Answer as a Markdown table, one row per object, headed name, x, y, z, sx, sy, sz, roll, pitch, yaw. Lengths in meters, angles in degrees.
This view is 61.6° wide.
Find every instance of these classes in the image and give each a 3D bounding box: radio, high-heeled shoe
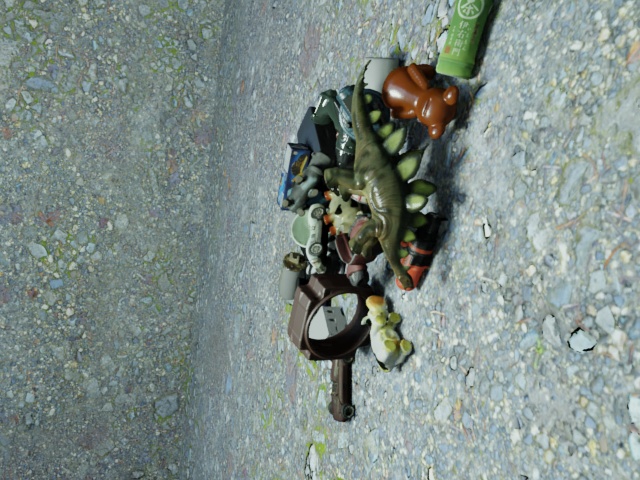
| name | x | y | z | sx | sy | sz | roll | pitch | yaw |
| --- | --- | --- | --- | --- | --- | --- | --- | --- | --- |
| radio | -0.005 | -0.280 | 1.628 | 0.131 | 0.073 | 0.230 | 123 | 145 | -48 |
| high-heeled shoe | 0.023 | 0.030 | 1.500 | 0.249 | 0.086 | 0.145 | -6 | 78 | 60 |

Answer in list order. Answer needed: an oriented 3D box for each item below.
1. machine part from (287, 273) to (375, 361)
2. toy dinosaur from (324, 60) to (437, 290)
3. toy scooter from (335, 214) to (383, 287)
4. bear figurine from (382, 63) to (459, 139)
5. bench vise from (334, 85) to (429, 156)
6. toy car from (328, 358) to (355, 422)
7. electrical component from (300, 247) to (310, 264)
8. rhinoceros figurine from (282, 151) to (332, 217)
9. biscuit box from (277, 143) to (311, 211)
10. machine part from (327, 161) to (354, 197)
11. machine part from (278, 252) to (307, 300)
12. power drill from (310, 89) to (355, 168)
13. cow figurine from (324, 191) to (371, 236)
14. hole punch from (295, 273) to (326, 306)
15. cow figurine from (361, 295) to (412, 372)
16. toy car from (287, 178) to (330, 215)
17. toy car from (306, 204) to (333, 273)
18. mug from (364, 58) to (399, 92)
| name | x | y | z | sx | sy | sz | roll | pitch | yaw |
| --- | --- | --- | --- | --- | --- | --- | --- | --- | --- |
| machine part | 0.034 | 0.186 | 1.292 | 0.087 | 0.201 | 0.200 | 43 | 125 | 57 |
| toy dinosaur | 0.119 | -0.129 | 1.088 | 0.199 | 0.105 | 0.471 | -21 | 82 | 18 |
| toy scooter | 0.087 | 0.006 | 1.221 | 0.135 | 0.075 | 0.183 | 61 | 145 | 37 |
| bear figurine | 0.223 | -0.288 | 1.104 | 0.196 | 0.132 | 0.120 | 38 | 124 | 41 |
| bench vise | 0.128 | -0.260 | 1.246 | 0.129 | 0.223 | 0.240 | -44 | 3 | 19 |
| toy car | 0.051 | 0.372 | 1.408 | 0.089 | 0.053 | 0.202 | 159 | 112 | -67 |
| electrical component | -0.013 | -0.008 | 1.613 | 0.115 | 0.058 | 0.134 | -124 | 44 | -52 |
| rhinoceros figurine | -0.030 | -0.152 | 1.460 | 0.190 | 0.073 | 0.112 | -58 | 1 | 20 |
| biscuit box | -0.081 | -0.187 | 1.618 | 0.059 | 0.063 | 0.202 | -120 | 37 | -54 |
| machine part | 0.079 | -0.172 | 1.388 | 0.139 | 0.039 | 0.084 | -50 | 20 | -23 |
| machine part | -0.087 | 0.116 | 1.688 | 0.243 | 0.079 | 0.079 | 103 | 158 | -51 |
| power drill | 0.048 | -0.307 | 1.484 | 0.207 | 0.086 | 0.231 | 60 | 136 | 47 |
| cow figurine | 0.078 | -0.061 | 1.367 | 0.195 | 0.127 | 0.085 | -89 | -25 | -48 |
| hole punch | -0.020 | 0.165 | 1.582 | 0.115 | 0.092 | 0.142 | 40 | -131 | -80 |
| cow figurine | 0.142 | 0.210 | 1.221 | 0.167 | 0.068 | 0.098 | -109 | 27 | -43 |
| toy car | -0.009 | -0.131 | 1.561 | 0.162 | 0.102 | 0.109 | -29 | 58 | 20 |
| toy car | -0.003 | -0.004 | 1.395 | 0.073 | 0.056 | 0.202 | 59 | -152 | -49 |
| mug | 0.140 | -0.390 | 1.314 | 0.110 | 0.081 | 0.107 | 31 | 124 | 57 |
